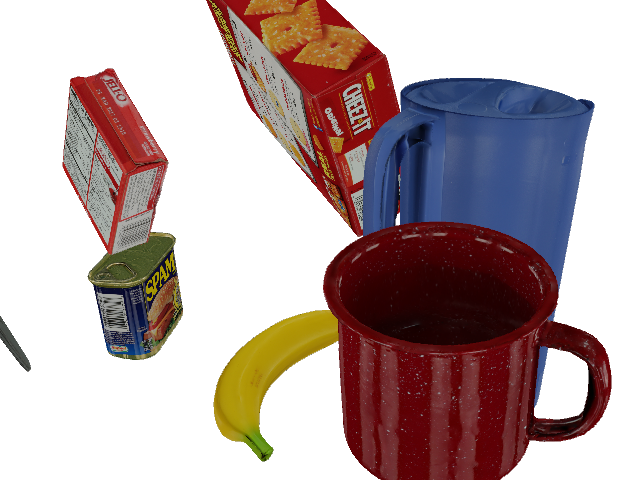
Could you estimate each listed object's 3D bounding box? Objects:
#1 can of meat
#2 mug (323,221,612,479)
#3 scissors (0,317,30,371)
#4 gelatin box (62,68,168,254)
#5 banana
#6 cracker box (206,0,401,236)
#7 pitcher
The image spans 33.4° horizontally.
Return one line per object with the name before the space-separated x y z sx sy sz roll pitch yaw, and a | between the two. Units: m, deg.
can of meat | -0.170 0.052 1.004 0.057 0.084 0.102 3 27 15
mug | 0.060 0.052 0.441 0.117 0.081 0.093 9 33 18
scissors | -0.345 0.034 1.075 0.016 0.201 0.096 -26 27 22
gelatin box | -0.124 -0.046 0.638 0.030 0.073 0.089 -20 -25 -29
banana | -0.035 0.104 0.849 0.069 0.037 0.197 28 36 7
cracker box | -0.010 -0.131 0.881 0.072 0.164 0.214 -31 49 -9
pitcher | 0.108 0.009 0.773 0.149 0.243 0.145 5 19 8
